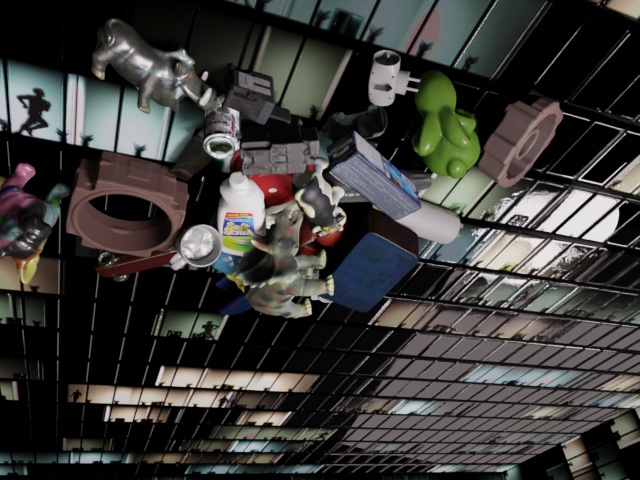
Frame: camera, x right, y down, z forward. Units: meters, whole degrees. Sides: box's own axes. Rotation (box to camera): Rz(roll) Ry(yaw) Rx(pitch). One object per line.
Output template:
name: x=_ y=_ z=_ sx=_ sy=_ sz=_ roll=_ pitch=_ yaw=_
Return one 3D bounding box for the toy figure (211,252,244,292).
toy figure: x=-0.181 y=0.043 z=1.187 sx=0.180 sy=0.089 sz=0.082 roll=34 pitch=136 yaw=-29

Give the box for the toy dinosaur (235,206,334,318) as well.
toy dinosaur: x=-0.092 y=0.092 z=1.107 sx=0.192 sy=0.131 sz=0.404 roll=3 pitch=150 yaw=-16

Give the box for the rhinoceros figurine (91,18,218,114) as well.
rhinoceros figurine: x=-0.245 y=-0.253 z=0.804 sx=0.190 sy=0.073 sz=0.112 roll=30 pitch=118 yaw=-36

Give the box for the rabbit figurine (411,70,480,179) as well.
rabbit figurine: x=0.198 y=-0.194 z=0.906 sx=0.121 sy=0.159 sz=0.170 roll=-12 pitch=128 yaw=22

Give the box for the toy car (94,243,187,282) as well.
toy car: x=-0.384 y=0.038 z=1.166 sx=0.202 sy=0.053 sz=0.089 roll=-14 pitch=153 yaw=1

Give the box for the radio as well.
radio: x=0.099 y=0.052 z=1.123 sx=0.131 sy=0.073 sz=0.229 roll=24 pitch=134 yaw=-14

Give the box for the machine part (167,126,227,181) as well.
machine part: x=-0.212 y=-0.155 z=0.959 sx=0.139 sy=0.039 sz=0.084 roll=-33 pitch=141 yaw=27

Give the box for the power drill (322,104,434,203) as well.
power drill: x=0.094 y=-0.150 z=0.993 sx=0.232 sy=0.086 sz=0.207 roll=-9 pitch=150 yaw=6

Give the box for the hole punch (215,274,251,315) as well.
hole punch: x=-0.178 y=0.129 z=1.293 sx=0.115 sy=0.092 sz=0.142 roll=24 pitch=129 yaw=-39

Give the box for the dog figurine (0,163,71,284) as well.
dog figurine: x=-0.532 y=-0.019 z=0.933 sx=0.192 sy=0.219 sz=0.108 roll=-26 pitch=135 yaw=21

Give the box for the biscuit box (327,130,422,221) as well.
biscuit box: x=0.098 y=-0.106 z=0.936 sx=0.063 sy=0.059 sz=0.202 roll=-29 pitch=139 yaw=29

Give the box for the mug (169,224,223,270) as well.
mug: x=-0.254 y=0.017 z=1.066 sx=0.080 sy=0.107 sz=0.109 roll=45 pitch=77 yaw=-21

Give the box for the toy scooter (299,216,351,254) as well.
toy scooter: x=-0.002 y=-0.004 z=1.160 sx=0.184 sy=0.075 sz=0.135 roll=-26 pitch=140 yaw=27

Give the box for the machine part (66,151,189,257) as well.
machine part: x=-0.365 y=-0.059 z=1.017 sx=0.201 sy=0.087 sz=0.201 roll=13 pitch=140 yaw=-25

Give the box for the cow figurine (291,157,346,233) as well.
cow figurine: x=0.003 y=-0.060 z=0.966 sx=0.068 sy=0.098 sz=0.167 roll=-10 pitch=138 yaw=22

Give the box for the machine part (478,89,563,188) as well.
machine part: x=0.352 y=-0.175 z=0.947 sx=0.179 sy=0.056 sz=0.179 roll=-35 pitch=150 yaw=-25

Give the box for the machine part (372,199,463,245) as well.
machine part: x=0.211 y=-0.046 z=1.137 sx=0.243 sy=0.079 sz=0.079 roll=15 pitch=137 yaw=-28

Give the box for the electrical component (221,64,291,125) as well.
electrical component: x=-0.096 y=-0.224 z=0.857 sx=0.119 sy=0.075 sz=0.047 roll=15 pitch=138 yaw=-21

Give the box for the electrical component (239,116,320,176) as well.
electrical component: x=-0.068 y=-0.161 z=0.907 sx=0.134 sy=0.115 sz=0.058 roll=-5 pitch=128 yaw=-5
